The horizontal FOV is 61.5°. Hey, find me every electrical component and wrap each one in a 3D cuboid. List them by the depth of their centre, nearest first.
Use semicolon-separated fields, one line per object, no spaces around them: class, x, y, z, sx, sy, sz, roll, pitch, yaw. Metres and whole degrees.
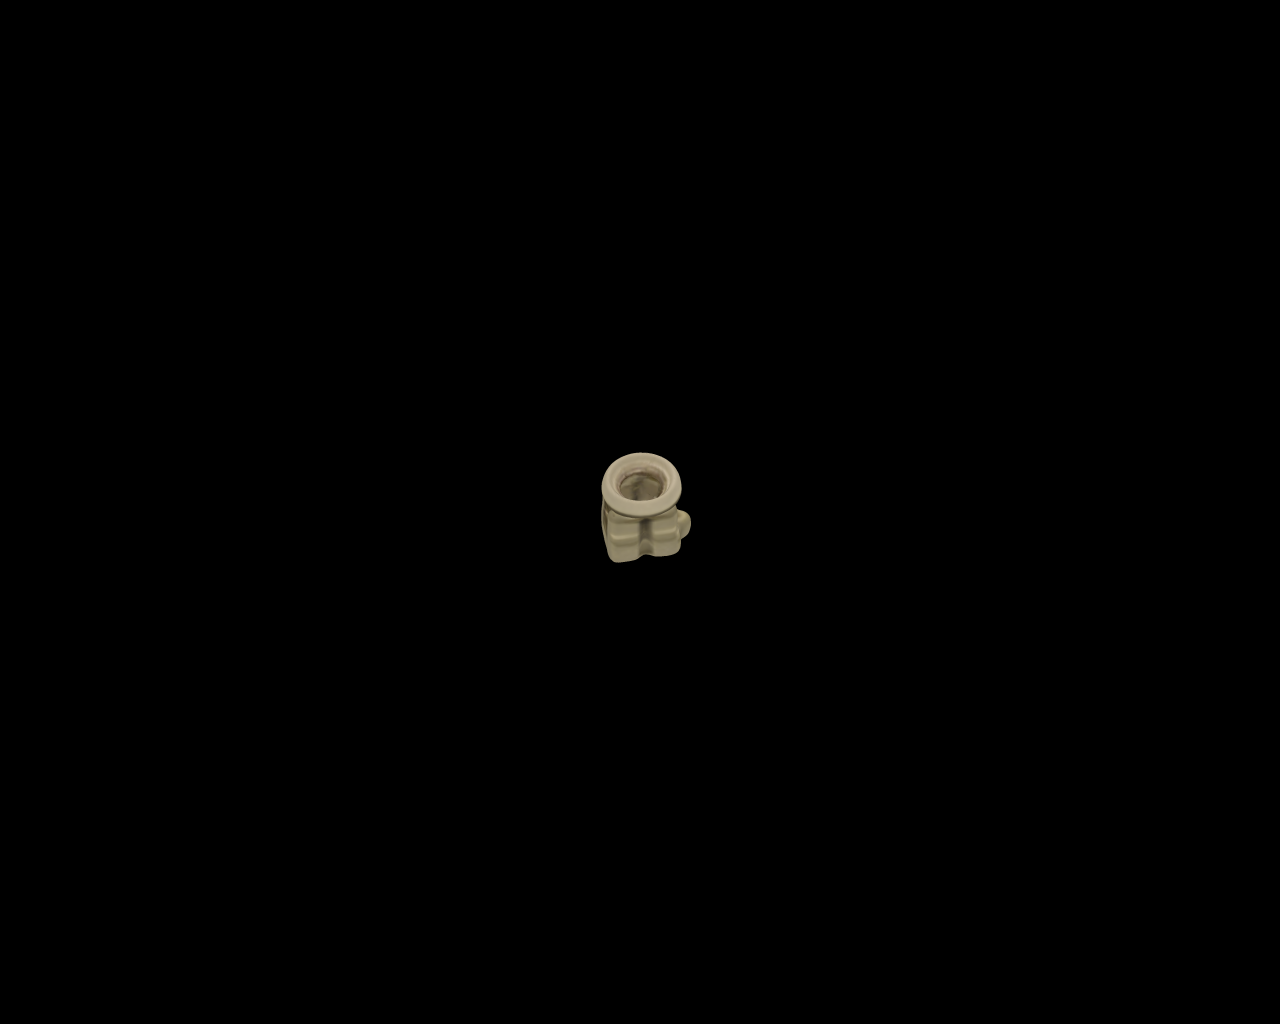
electrical component;0.001;-0.003;0.650;0.066;0.048;0.055;-9;-43;-8
